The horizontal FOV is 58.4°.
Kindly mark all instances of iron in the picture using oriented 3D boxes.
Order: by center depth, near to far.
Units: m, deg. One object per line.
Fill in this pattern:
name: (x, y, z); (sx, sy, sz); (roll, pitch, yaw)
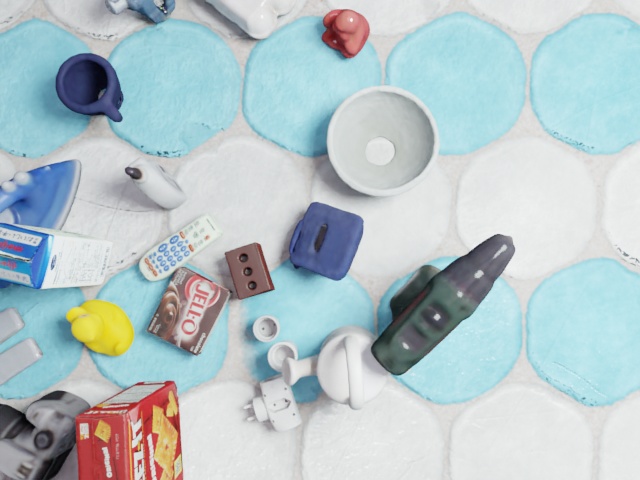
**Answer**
iron: (-0.475, -0.034, 0.855); (0.118, 0.141, 0.258); (40, 89, 4)

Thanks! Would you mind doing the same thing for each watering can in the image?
watering can: (0.038, 0.182, 0.801); (0.173, 0.194, 0.101); (-24, 86, 1)

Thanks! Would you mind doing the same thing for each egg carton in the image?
egg carton: (-0.115, -0.390, 0.896); (0.150, 0.069, 0.107); (38, 89, 3)

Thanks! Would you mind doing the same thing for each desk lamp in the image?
desk lamp: (-0.552, 0.191, 0.811); (0.203, 0.213, 0.118); (-34, 86, 0)

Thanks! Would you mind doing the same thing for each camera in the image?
camera: (-0.447, 0.291, 0.860); (0.137, 0.101, 0.143); (29, 89, 3)

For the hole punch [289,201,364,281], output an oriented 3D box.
hole punch: (0.008, 0.003, 0.862); (0.101, 0.091, 0.109); (20, 88, 3)

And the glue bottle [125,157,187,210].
glue bottle: (-0.247, -0.088, 0.834); (0.037, 0.173, 0.078); (-37, 86, 0)

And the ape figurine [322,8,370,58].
ape figurine: (0.041, -0.324, 0.876); (0.076, 0.092, 0.078); (-16, 87, 1)

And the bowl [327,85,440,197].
bowl: (0.093, -0.145, 0.874); (0.167, 0.075, 0.167); (0, 87, 2)

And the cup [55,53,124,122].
cup: (-0.333, -0.220, 0.883); (0.092, 0.095, 0.118); (-43, 86, 0)

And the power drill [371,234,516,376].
power drill: (0.161, 0.083, 0.794); (0.075, 0.208, 0.230); (42, 89, 4)

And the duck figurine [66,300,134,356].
duck figurine: (-0.339, 0.136, 0.871); (0.104, 0.086, 0.077); (41, 89, 3)

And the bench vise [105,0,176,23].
bench vise: (-0.234, -0.420, 0.826); (0.121, 0.220, 0.207); (21, 88, 3)
